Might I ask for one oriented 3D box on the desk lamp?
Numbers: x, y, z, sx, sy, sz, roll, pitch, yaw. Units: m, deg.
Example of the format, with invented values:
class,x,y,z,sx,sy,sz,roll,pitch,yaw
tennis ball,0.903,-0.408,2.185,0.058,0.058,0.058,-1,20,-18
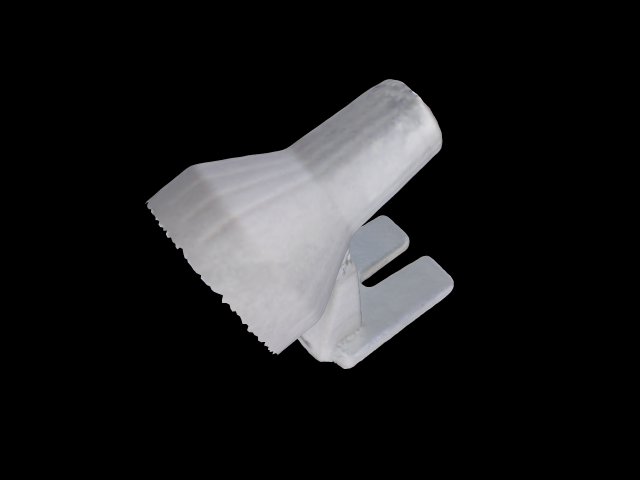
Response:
class,x,y,z,sx,sy,sz,roll,pitch,yaw
desk lamp,0.004,0.001,0.400,0.203,0.214,0.117,-33,61,-20
